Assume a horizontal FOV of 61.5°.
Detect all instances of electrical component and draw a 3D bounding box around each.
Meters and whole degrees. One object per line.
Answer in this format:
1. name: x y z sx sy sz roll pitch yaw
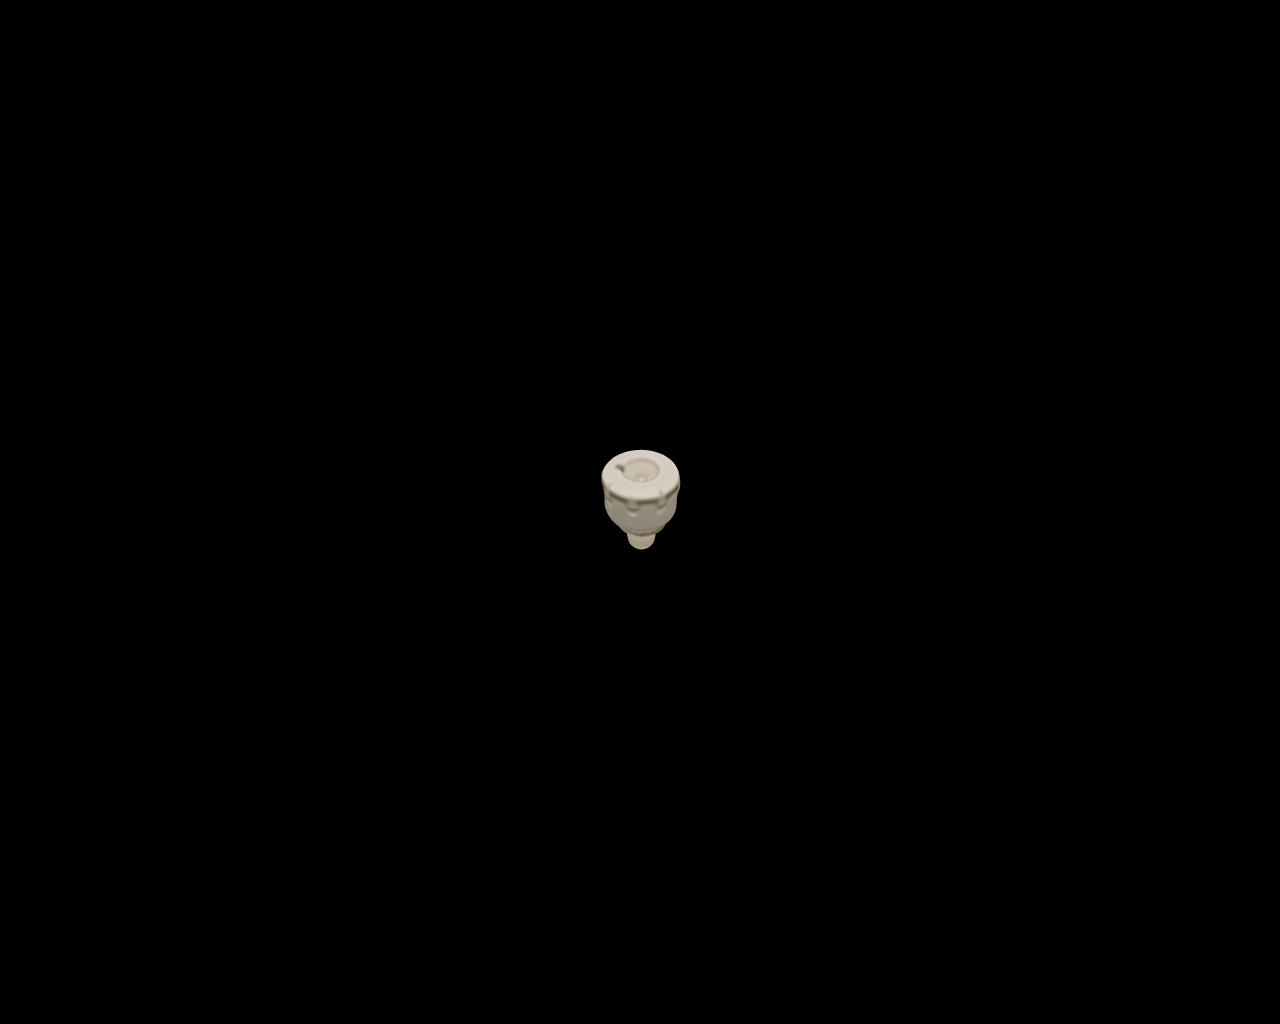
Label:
1. electrical component: 0.001 -0.003 0.650 0.048 0.062 0.048 0 42 0
